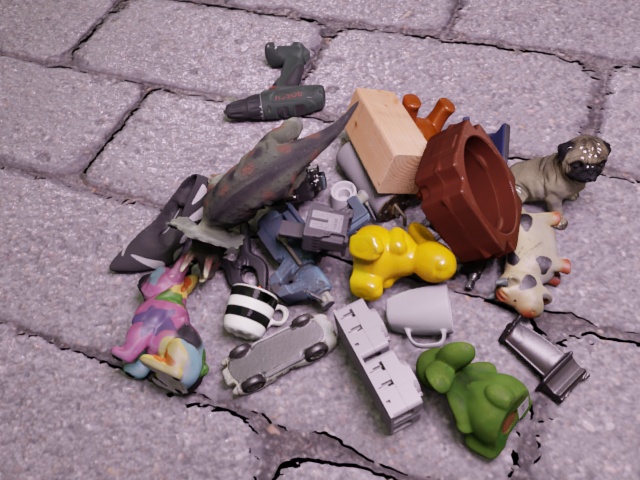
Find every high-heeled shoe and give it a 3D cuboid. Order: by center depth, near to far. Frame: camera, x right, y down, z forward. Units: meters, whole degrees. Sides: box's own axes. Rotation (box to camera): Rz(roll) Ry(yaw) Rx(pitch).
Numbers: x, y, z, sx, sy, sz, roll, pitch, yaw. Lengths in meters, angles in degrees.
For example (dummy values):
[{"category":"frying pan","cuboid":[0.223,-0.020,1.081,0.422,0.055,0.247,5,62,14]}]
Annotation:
[{"category":"high-heeled shoe","cuboid":[-0.303,-0.029,1.021,0.249,0.145,0.086,-30,58,-14]}]

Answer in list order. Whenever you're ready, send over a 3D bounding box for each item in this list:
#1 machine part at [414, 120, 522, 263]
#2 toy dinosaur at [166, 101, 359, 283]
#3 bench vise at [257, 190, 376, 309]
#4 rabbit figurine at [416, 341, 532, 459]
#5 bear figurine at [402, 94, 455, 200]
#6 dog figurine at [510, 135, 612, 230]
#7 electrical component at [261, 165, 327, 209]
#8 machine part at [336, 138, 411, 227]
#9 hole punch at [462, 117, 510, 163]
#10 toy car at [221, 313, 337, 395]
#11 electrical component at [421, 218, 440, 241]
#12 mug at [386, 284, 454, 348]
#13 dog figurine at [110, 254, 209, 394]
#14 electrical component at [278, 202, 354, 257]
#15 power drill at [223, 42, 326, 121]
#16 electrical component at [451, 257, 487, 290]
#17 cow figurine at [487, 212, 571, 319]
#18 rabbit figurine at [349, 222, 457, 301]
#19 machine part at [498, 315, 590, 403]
[{"category":"machine part","cuboid":[0.250,-0.079,0.898,0.087,0.201,0.201,-23,29,40]},{"category":"toy dinosaur","cuboid":[-0.109,-0.087,0.887,0.405,0.131,0.192,-40,18,27]},{"category":"bench vise","cuboid":[0.001,0.002,0.971,0.240,0.128,0.224,-36,52,-3]},{"category":"rabbit figurine","cuboid":[0.207,0.221,0.804,0.170,0.159,0.121,28,74,39]},{"category":"bear figurine","cuboid":[0.218,-0.176,1.057,0.120,0.131,0.196,2,48,-19]},{"category":"dog figurine","cuboid":[0.406,-0.128,0.961,0.173,0.190,0.121,12,60,17]},{"category":"electrical component","cuboid":[-0.054,-0.108,1.055,0.134,0.058,0.115,-10,17,7]},{"category":"machine part","cuboid":[0.103,-0.121,1.064,0.079,0.079,0.243,-26,57,-9]},{"category":"hole punch","cuboid":[0.301,-0.163,1.037,0.092,0.115,0.142,11,60,-1]},{"category":"toy car","cuboid":[-0.068,0.190,0.903,0.202,0.056,0.073,-26,64,-7]},{"category":"electrical component","cuboid":[0.233,-0.035,1.024,0.094,0.021,0.063,-37,60,-15]},{"category":"mug","cuboid":[0.166,0.131,0.899,0.107,0.080,0.109,-7,57,17]},{"category":"dog figurine","cuboid":[-0.251,0.136,0.934,0.192,0.108,0.219,13,57,16]},{"category":"electrical component","cuboid":[-0.008,-0.022,0.894,0.119,0.047,0.075,14,54,4]},{"category":"power drill","cuboid":[-0.102,-0.366,1.250,0.232,0.085,0.207,-1,54,5]},{"category":"electrical component","cuboid":[0.260,0.031,0.965,0.078,0.045,0.102,26,64,24]},{"category":"cow figurine","cuboid":[0.354,0.041,0.923,0.127,0.085,0.195,4,60,3]},{"category":"rabbit figurine","cuboid":[0.149,0.035,0.916,0.173,0.121,0.162,4,15,26]},{"category":"machine part","cuboid":[0.350,0.187,0.858,0.084,0.039,0.139,-38,62,-10]}]
